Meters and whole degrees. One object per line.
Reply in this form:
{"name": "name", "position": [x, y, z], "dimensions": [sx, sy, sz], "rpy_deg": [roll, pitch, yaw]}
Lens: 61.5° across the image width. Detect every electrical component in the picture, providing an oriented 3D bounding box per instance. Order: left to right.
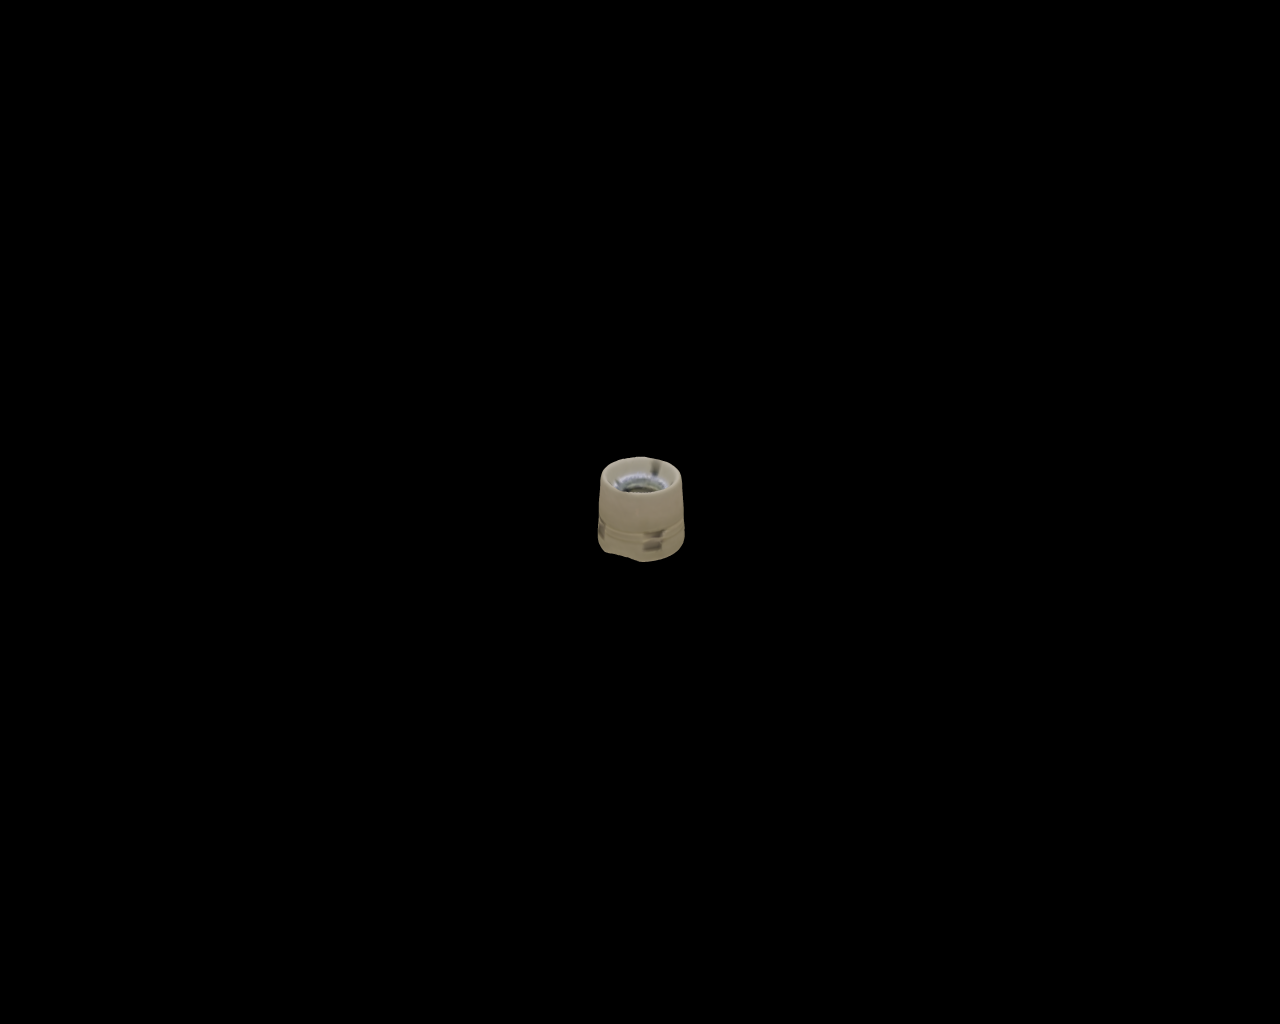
{"name": "electrical component", "position": [0.001, -0.003, 0.650], "dimensions": [0.055, 0.047, 0.055], "rpy_deg": [0, 31, 0]}
